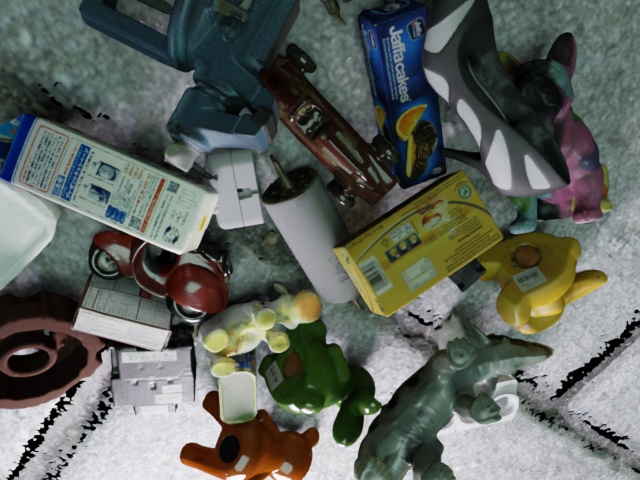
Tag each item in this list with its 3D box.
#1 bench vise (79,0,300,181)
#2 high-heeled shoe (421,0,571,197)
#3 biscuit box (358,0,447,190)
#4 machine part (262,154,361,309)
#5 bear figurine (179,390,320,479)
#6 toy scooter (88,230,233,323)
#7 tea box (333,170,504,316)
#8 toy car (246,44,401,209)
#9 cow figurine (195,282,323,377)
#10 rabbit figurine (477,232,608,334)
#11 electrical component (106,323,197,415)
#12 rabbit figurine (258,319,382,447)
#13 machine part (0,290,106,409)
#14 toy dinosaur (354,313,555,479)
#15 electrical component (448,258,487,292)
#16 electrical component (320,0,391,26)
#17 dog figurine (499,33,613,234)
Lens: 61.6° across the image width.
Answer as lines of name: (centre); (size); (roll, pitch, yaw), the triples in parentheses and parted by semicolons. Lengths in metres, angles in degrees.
bench vise: (-0.136, -0.189, 0.521); (0.241, 0.129, 0.223); (27, 98, 2)
high-heeled shoe: (0.184, -0.161, 0.531); (0.086, 0.145, 0.248); (-36, 131, -40)
biscuit box: (0.095, -0.159, 0.605); (0.063, 0.059, 0.202); (-21, 126, -5)
machine part: (-0.001, -0.002, 0.678); (0.079, 0.079, 0.243); (-26, 119, 5)
bear figurine: (-0.095, 0.318, 0.832); (0.195, 0.132, 0.120); (37, 72, -55)
toy scooter: (-0.179, 0.017, 0.662); (0.184, 0.075, 0.135); (29, 108, -18)
tea box: (0.113, 0.003, 0.630); (0.170, 0.068, 0.098); (-31, 93, -11)
toy car: (0.002, -0.122, 0.593); (0.089, 0.053, 0.202); (-43, 91, 14)
cow figurine: (-0.083, 0.109, 0.725); (0.167, 0.098, 0.068); (-23, 112, -17)
rabbit figurine: (0.310, 0.065, 0.768); (0.162, 0.122, 0.173); (-30, 134, -4)
electrical component: (-0.231, 0.183, 0.751); (0.115, 0.058, 0.134); (2, 118, -9)
rabbit figurine: (0.025, 0.203, 0.769); (0.170, 0.159, 0.121); (25, 102, -38)
machine part: (-0.366, 0.137, 0.672); (0.179, 0.056, 0.179); (-19, 140, -16)
toy dinosaur: (0.140, 0.247, 0.743); (0.405, 0.192, 0.131); (-44, 81, -5)
electrical component: (0.161, 0.008, 0.714); (0.119, 0.075, 0.048); (37, 106, -30)
electrical component: (0.037, -0.276, 0.557); (0.102, 0.045, 0.078); (-27, 95, 3)
dog figurine: (0.278, -0.126, 0.647); (0.109, 0.191, 0.219); (-6, 98, 35)
